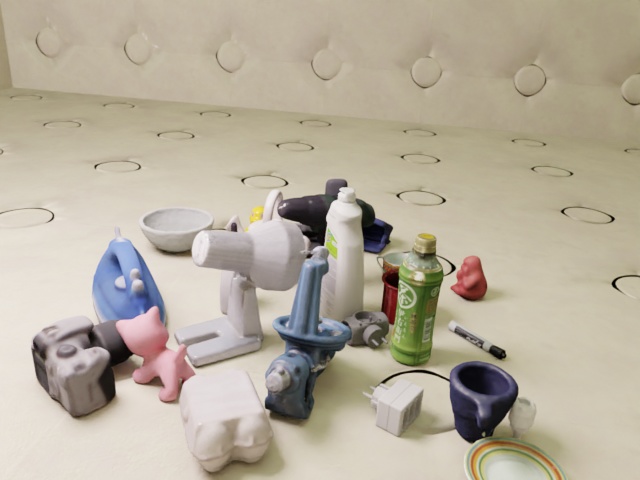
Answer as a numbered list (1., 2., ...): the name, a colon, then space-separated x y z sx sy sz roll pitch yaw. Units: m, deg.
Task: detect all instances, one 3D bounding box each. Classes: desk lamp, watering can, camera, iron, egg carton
1. desk lamp: -0.131 0.076 0.949 0.204 0.214 0.117 -12 27 -32
2. watering can: -0.107 -0.009 1.179 0.173 0.194 0.100 0 23 -8
3. camera: -0.339 0.166 0.849 0.142 0.101 0.137 23 30 39
4. iron: -0.330 0.080 1.002 0.119 0.141 0.257 -9 26 -27
5. egg carton: -0.128 0.233 0.761 0.107 0.069 0.150 -6 25 -22

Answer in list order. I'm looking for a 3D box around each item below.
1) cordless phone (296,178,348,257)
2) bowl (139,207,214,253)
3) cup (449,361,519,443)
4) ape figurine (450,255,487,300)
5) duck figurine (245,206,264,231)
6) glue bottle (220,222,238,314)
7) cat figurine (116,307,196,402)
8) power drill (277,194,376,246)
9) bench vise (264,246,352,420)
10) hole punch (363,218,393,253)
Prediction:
1. cordless phone: -0.004 -0.057 1.322 0.148 0.185 0.094 -1 23 -10
2. bowl: -0.327 -0.016 1.317 0.167 0.075 0.167 3 23 -1
3. cup: 0.216 0.235 0.778 0.091 0.095 0.118 8 23 9
4. ape figurine: 0.309 0.074 1.178 0.076 0.092 0.078 13 25 21
5. duck figurine: -0.145 -0.041 1.390 0.077 0.086 0.104 8 23 10
6. glue bottle: -0.158 0.048 1.062 0.037 0.173 0.078 8 23 10
7. cat figurine: -0.243 0.160 0.855 0.127 0.118 0.067 18 27 31
8. power drill: 0.011 0.004 1.148 0.230 0.208 0.075 -14 29 -36
9. bench vise: -0.012 0.132 0.825 0.121 0.220 0.207 4 23 0
10. hole punch: 0.118 -0.030 1.396 0.108 0.091 0.101 13 25 21
